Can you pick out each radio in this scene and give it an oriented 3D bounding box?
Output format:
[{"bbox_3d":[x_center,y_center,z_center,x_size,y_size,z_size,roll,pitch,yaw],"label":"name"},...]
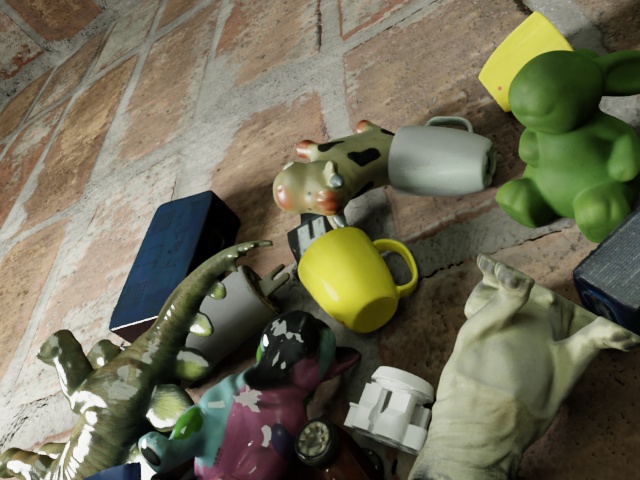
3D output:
[{"bbox_3d":[-0.206,0.039,0.785,0.131,0.073,0.230,-14,48,28],"label":"radio"}]

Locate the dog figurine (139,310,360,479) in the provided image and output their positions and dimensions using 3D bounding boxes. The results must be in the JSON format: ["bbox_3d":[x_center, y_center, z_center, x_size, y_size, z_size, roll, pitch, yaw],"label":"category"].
[{"bbox_3d":[-0.048,0.173,0.512,0.109,0.191,0.219,17,35,28],"label":"dog figurine"}]

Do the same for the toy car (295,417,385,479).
[{"bbox_3d":[0.048,0.215,0.401,0.053,0.089,0.202,-43,40,-4],"label":"toy car"}]

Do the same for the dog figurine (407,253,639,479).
[{"bbox_3d":[0.132,0.120,0.418,0.121,0.172,0.190,32,98,22],"label":"dog figurine"}]

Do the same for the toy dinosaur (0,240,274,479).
[{"bbox_3d":[-0.205,0.180,0.570,0.199,0.105,0.471,30,99,21],"label":"toy dinosaur"}]

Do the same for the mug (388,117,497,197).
[{"bbox_3d":[0.148,-0.096,0.619,0.107,0.080,0.109,12,56,31],"label":"mug"}]

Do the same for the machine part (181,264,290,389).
[{"bbox_3d":[-0.135,0.110,0.656,0.243,0.079,0.079,-39,39,5],"label":"machine part"}]

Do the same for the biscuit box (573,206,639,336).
[{"bbox_3d":[0.297,-0.012,0.426,0.202,0.059,0.063,-42,40,-1],"label":"biscuit box"}]

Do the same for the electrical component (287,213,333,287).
[{"bbox_3d":[-0.001,-0.002,0.671,0.075,0.047,0.119,-30,40,14],"label":"electrical component"}]

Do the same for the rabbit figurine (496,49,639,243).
[{"bbox_3d":[0.232,-0.101,0.474,0.159,0.170,0.121,-50,40,-8],"label":"rabbit figurine"}]

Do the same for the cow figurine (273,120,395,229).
[{"bbox_3d":[0.029,-0.078,0.644,0.195,0.085,0.127,-24,35,-32],"label":"cow figurine"}]
